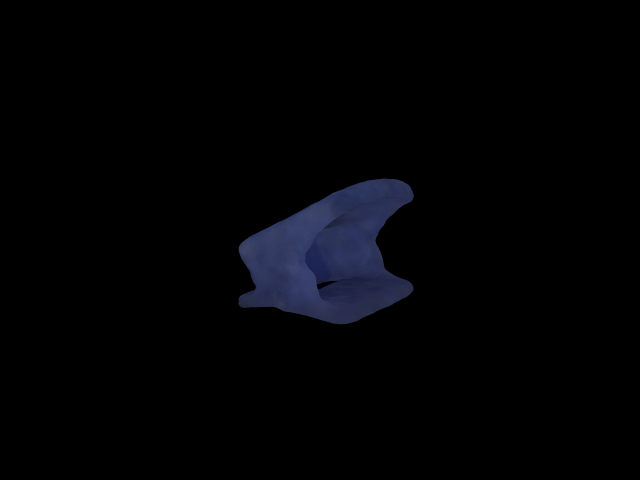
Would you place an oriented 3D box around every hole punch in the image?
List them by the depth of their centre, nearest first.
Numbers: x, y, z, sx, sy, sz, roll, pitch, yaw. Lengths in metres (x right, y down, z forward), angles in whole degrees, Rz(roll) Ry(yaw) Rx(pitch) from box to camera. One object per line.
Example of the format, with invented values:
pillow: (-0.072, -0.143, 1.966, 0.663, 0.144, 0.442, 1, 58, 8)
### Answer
hole punch: (0.004, 0.001, 0.400, 0.100, 0.091, 0.109, 8, 14, 35)
